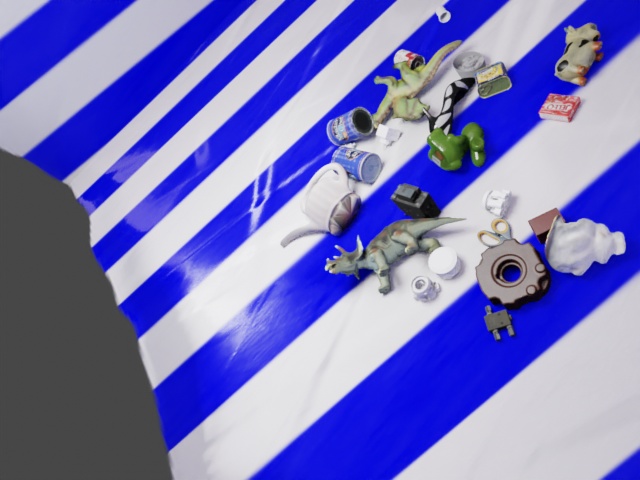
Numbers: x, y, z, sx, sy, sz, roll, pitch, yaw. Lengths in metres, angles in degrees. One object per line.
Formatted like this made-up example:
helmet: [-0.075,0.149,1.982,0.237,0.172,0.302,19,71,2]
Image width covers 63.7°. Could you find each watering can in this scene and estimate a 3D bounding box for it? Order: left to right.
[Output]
watering can: [0.005,-0.087,1.719,0.227,0.103,0.345,37,102,40]

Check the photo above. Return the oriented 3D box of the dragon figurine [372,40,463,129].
dragon figurine: [0.324,-0.508,1.775,0.406,0.121,0.248,-26,57,30]

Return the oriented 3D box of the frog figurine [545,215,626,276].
frog figurine: [0.613,0.019,1.195,0.160,0.123,0.136,16,104,33]
